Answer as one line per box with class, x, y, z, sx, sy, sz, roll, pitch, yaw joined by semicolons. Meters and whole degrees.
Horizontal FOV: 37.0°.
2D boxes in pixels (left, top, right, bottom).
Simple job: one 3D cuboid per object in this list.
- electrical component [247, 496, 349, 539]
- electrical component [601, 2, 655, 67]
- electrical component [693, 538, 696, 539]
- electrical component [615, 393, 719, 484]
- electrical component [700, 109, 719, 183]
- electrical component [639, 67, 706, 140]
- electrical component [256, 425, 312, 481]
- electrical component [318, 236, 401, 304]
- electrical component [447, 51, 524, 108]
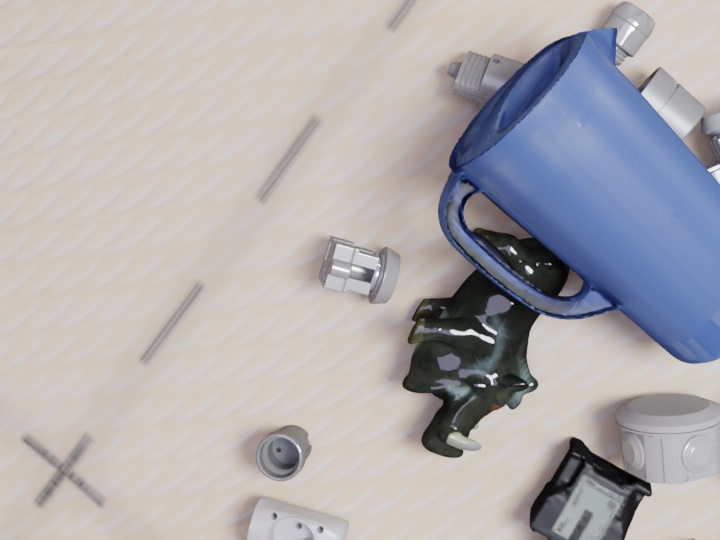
electrical component;-0.056;0.239;0.904;0.077;0.044;0.079;14;97;9
electrical component;0.197;-0.174;0.829;0.035;0.035;0.061;36;102;6
electrical component;0.269;0.250;0.846;0.055;0.048;0.066;45;101;12
electrical component;0.238;0.127;0.824;0.080;0.080;0.051;-5;99;11
electrical component;0.291;-0.098;0.807;0.078;0.058;0.057;-24;93;12
electrical component;0.228;-0.118;0.819;0.047;0.055;0.055;39;100;2
electrical component;-0.062;0.151;0.898;0.040;0.046;0.040;1;95;10
electrical component;0.000;0.000;0.868;0.055;0.066;0.048;15;98;-11
electrical component;0.108;-0.146;0.844;0.081;0.043;0.043;20;98;8
